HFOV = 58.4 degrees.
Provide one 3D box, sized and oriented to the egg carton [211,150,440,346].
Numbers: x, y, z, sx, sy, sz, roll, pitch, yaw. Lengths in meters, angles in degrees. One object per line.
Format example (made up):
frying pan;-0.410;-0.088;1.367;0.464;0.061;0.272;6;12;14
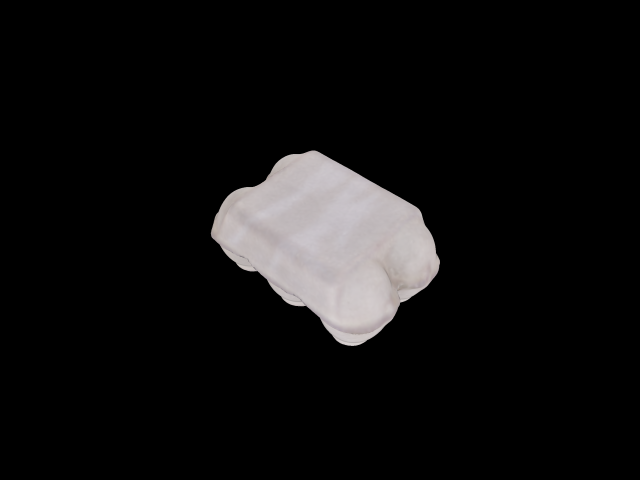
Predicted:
egg carton;0.004;0.001;0.400;0.150;0.069;0.107;32;54;27
